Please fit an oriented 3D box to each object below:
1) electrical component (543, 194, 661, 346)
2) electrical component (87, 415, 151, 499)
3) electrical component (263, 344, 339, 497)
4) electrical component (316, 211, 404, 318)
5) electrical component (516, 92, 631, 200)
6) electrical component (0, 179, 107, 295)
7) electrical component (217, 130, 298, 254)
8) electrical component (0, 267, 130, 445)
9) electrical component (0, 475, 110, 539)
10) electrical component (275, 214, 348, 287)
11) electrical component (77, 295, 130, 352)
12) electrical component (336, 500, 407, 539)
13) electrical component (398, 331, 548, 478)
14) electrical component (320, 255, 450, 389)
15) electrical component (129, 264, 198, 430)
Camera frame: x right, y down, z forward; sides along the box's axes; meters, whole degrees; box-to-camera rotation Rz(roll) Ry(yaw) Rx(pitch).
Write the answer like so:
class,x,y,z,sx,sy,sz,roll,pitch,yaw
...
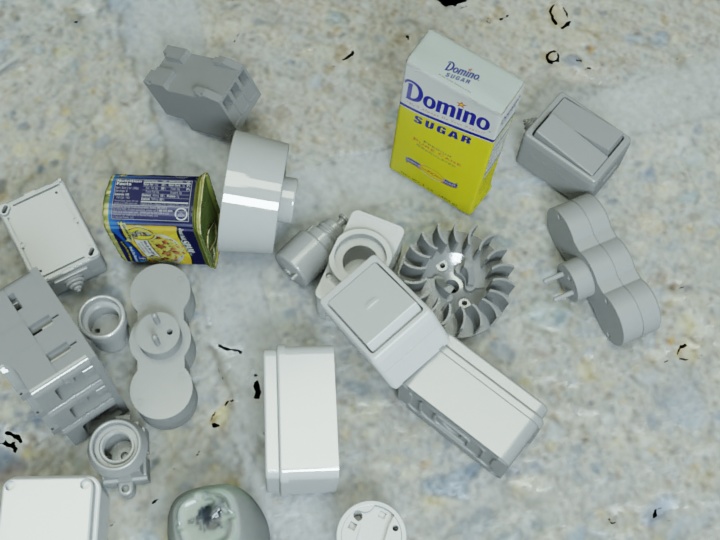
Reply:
class,x,y,z,sx,sy,sz,roll,pitch,yaw
electrical component,0.198,0.005,0.946,0.074,0.052,0.138,-22,70,-9
electrical component,-0.195,0.149,0.879,0.048,0.055,0.066,-6,68,-3
electrical component,-0.049,0.123,0.881,0.057,0.078,0.113,-1,68,-5
electrical component,0.000,0.000,0.944,0.050,0.055,0.089,22,69,8
electrical component,0.191,-0.116,0.992,0.096,0.061,0.061,37,72,13
electrical component,-0.267,-0.020,0.949,0.062,0.061,0.096,-27,78,-11
electrical component,-0.087,-0.065,0.944,0.060,0.108,0.108,9,68,-4
electrical component,-0.246,0.075,0.858,0.062,0.150,0.089,-34,72,-15
electrical component,-0.243,0.222,0.848,0.078,0.057,0.113,-1,68,-1
electrical component,-0.040,-0.020,0.960,0.040,0.040,0.078,41,73,15
electrical component,-0.219,0.048,0.926,0.040,0.046,0.040,0,68,-1
electrical component,0.009,0.216,0.859,0.055,0.047,0.055,0,68,-1
electrical component,0.092,0.111,0.888,0.113,0.078,0.057,37,75,13
electrical component,0.015,0.035,0.862,0.062,0.061,0.096,-41,52,-4
electrical component,-0.168,0.059,0.907,0.052,0.073,0.138,-4,68,-2
